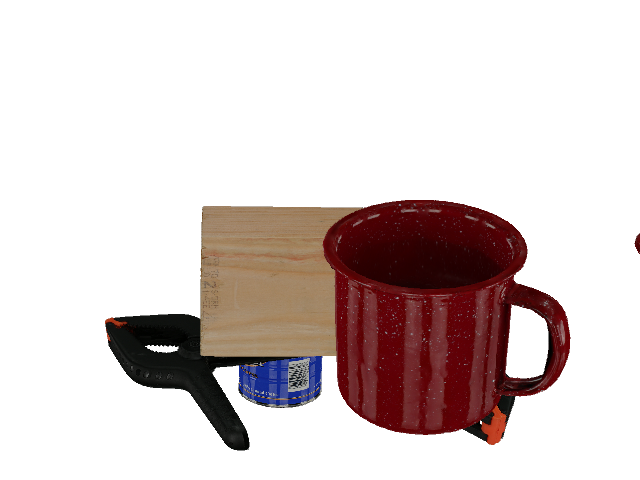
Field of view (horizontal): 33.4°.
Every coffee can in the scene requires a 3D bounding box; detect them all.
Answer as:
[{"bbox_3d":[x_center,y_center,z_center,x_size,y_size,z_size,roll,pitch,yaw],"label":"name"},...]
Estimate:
[{"bbox_3d":[-0.047,0.113,1.271,0.103,0.140,0.103,2,19,-1],"label":"coffee can"}]

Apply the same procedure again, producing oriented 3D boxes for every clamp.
[{"bbox_3d":[0.125,0.111,0.929,0.120,0.039,0.172,-14,35,-22],"label":"clamp"},{"bbox_3d":[-0.103,0.105,0.981,0.210,0.036,0.164,19,36,30],"label":"clamp"}]

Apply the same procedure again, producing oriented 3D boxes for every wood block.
[{"bbox_3d":[0.016,0.029,0.777,0.206,0.090,0.091,1,15,-6],"label":"wood block"}]

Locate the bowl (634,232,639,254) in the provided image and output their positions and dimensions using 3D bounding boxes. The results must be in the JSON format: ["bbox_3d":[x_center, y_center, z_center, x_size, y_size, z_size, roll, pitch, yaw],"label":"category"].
[{"bbox_3d":[0.408,0.029,1.106,0.162,0.055,0.162,-3,22,1],"label":"bowl"}]

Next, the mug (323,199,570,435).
[{"bbox_3d":[0.059,0.039,0.499,0.117,0.081,0.093,12,30,24],"label":"mug"}]
